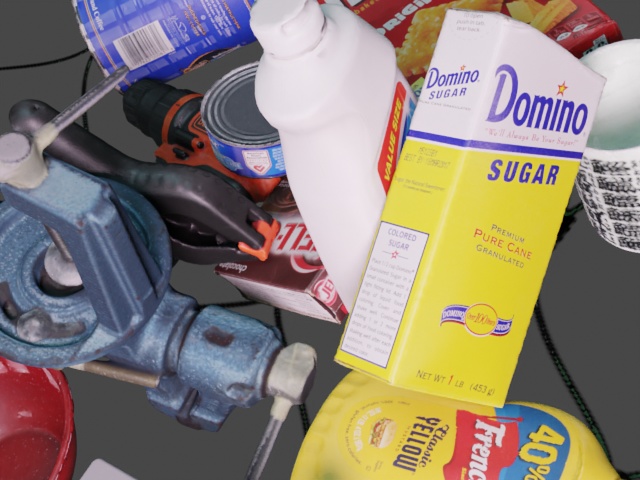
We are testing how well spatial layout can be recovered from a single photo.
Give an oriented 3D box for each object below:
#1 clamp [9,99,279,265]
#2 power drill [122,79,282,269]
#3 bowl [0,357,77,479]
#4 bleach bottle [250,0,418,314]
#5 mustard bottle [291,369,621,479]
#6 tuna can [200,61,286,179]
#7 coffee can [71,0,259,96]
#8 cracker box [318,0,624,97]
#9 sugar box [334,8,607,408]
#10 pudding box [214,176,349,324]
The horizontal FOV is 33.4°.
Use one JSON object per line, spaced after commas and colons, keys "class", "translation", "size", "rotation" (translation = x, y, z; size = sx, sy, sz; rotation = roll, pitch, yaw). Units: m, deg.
{"class": "clamp", "translation": [-0.111, -0.030, 0.652], "size": [0.171, 0.120, 0.039], "rotation": [9, 60, 10]}
{"class": "power drill", "translation": [-0.128, -0.030, 0.768], "size": [0.185, 0.057, 0.187], "rotation": [28, 71, 40]}
{"class": "bowl", "translation": [-0.212, 0.147, 0.674], "size": [0.162, 0.055, 0.162], "rotation": [-15, 49, 18]}
{"class": "bleach bottle", "translation": [0.027, -0.022, 0.545], "size": [0.068, 0.250, 0.102], "rotation": [7, 58, 32]}
{"class": "mustard bottle", "translation": [0.084, 0.123, 0.532], "size": [0.192, 0.058, 0.096], "rotation": [9, 49, 33]}
{"class": "tuna can", "translation": [-0.034, -0.081, 0.713], "size": [0.086, 0.034, 0.086], "rotation": [-7, 48, 7]}
{"class": "coffee can", "translation": [-0.111, -0.187, 0.854], "size": [0.140, 0.102, 0.103], "rotation": [-23, 47, 11]}
{"class": "cracker box", "translation": [0.083, -0.134, 0.729], "size": [0.164, 0.072, 0.214], "rotation": [-32, 45, 2]}
{"class": "sugar box", "translation": [0.076, -0.013, 0.517], "size": [0.048, 0.093, 0.176], "rotation": [21, 92, 45]}
{"class": "pudding box", "translation": [-0.004, 0.001, 0.670], "size": [0.090, 0.039, 0.114], "rotation": [-54, 29, -19]}
